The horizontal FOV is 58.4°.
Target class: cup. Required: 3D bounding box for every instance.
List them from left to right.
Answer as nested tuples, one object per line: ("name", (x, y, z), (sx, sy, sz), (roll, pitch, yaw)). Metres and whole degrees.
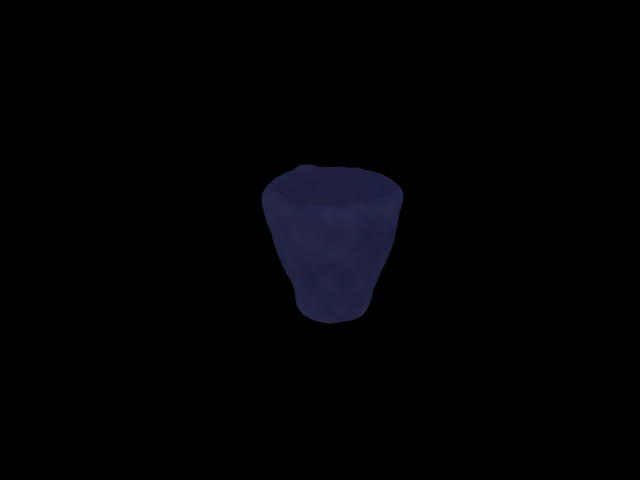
("cup", (0.004, 0.001, 0.400), (0.092, 0.095, 0.117), (-8, 26, -17))
